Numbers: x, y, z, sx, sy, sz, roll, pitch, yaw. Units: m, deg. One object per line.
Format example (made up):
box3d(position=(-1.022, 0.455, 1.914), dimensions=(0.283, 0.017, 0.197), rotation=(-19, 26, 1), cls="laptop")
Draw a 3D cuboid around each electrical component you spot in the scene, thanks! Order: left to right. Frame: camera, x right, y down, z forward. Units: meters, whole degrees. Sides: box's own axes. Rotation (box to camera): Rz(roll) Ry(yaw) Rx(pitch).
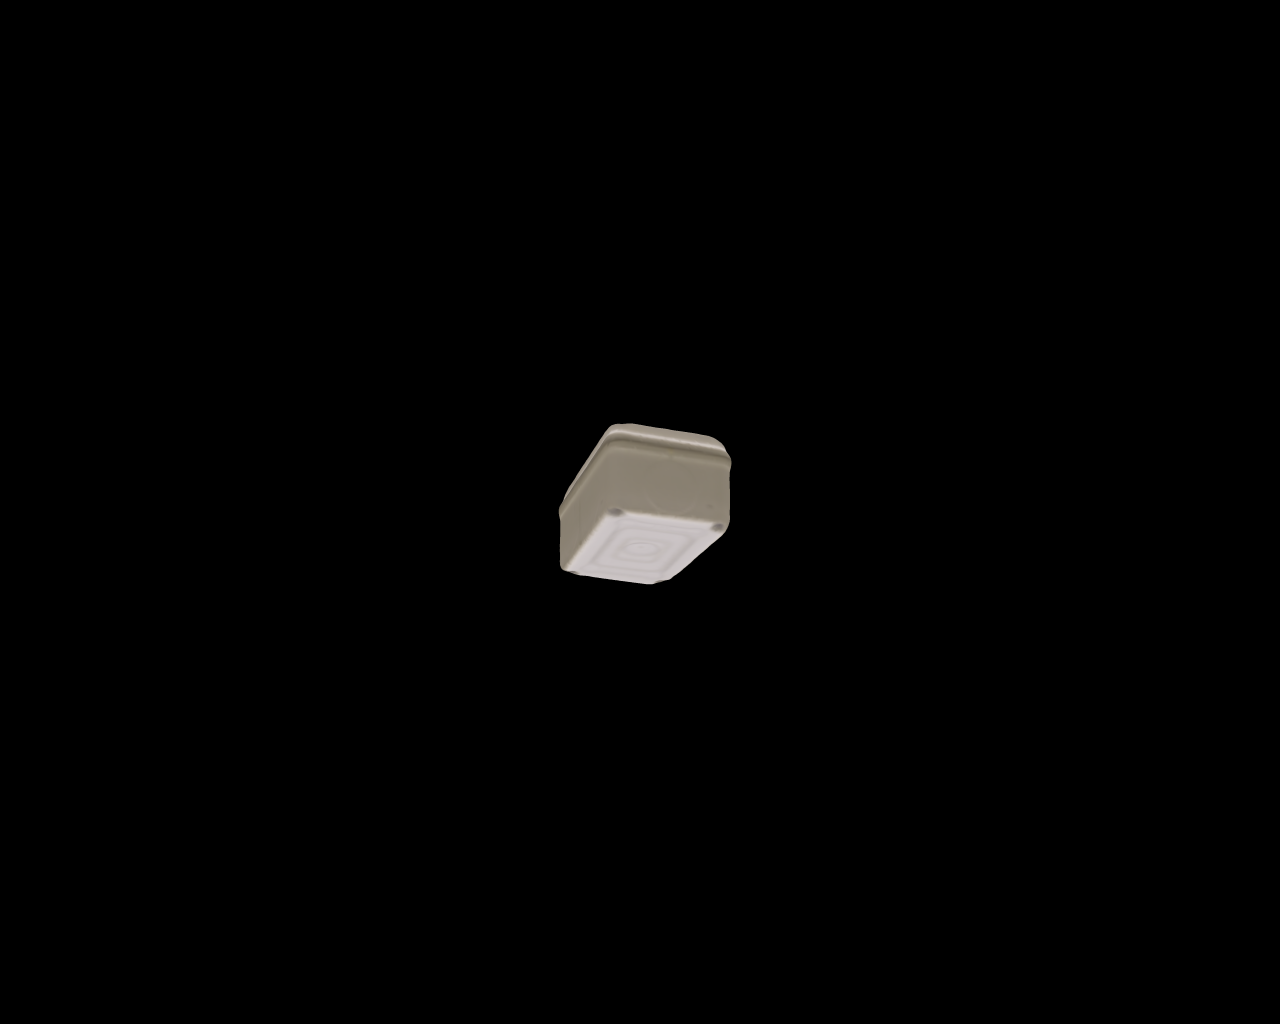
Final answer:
box3d(position=(0.001, -0.003, 0.650), dimensions=(0.078, 0.057, 0.113), rotation=(8, -26, -18), cls="electrical component")
